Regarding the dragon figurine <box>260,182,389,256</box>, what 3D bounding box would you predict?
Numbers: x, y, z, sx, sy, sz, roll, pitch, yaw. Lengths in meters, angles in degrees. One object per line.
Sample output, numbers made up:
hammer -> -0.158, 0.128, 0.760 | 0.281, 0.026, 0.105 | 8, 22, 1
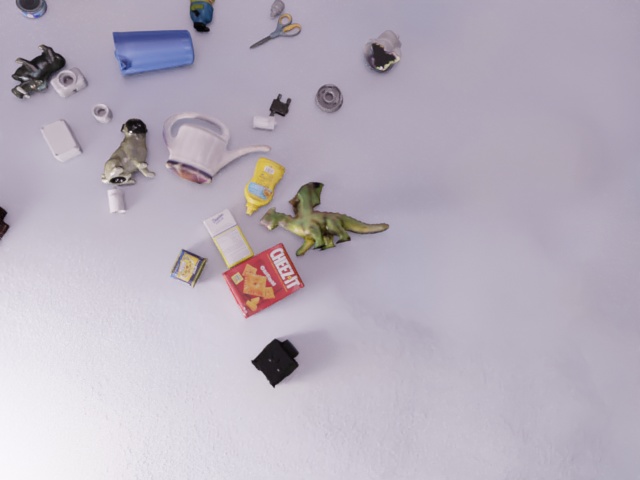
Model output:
dragon figurine -> 0.005, -0.086, 1.709 | 0.412, 0.120, 0.245 | -16, 77, -14

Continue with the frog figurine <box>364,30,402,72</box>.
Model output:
frog figurine -> 0.228, -0.688, 1.858 | 0.137, 0.120, 0.163 | 12, 44, -1

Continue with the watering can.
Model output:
watering can -> -0.348, -0.282, 1.663 | 0.347, 0.103, 0.226 | 20, 79, -7
